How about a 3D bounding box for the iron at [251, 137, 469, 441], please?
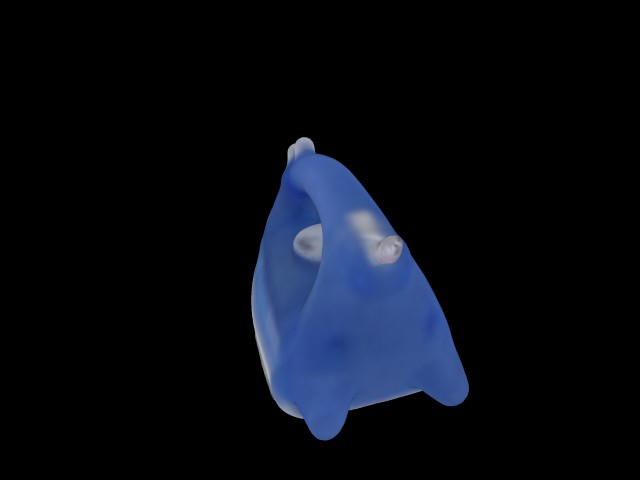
[{"bbox_3d":[0.004,0.001,0.400,0.119,0.141,0.257,-10,34,-15],"label":"iron"}]
